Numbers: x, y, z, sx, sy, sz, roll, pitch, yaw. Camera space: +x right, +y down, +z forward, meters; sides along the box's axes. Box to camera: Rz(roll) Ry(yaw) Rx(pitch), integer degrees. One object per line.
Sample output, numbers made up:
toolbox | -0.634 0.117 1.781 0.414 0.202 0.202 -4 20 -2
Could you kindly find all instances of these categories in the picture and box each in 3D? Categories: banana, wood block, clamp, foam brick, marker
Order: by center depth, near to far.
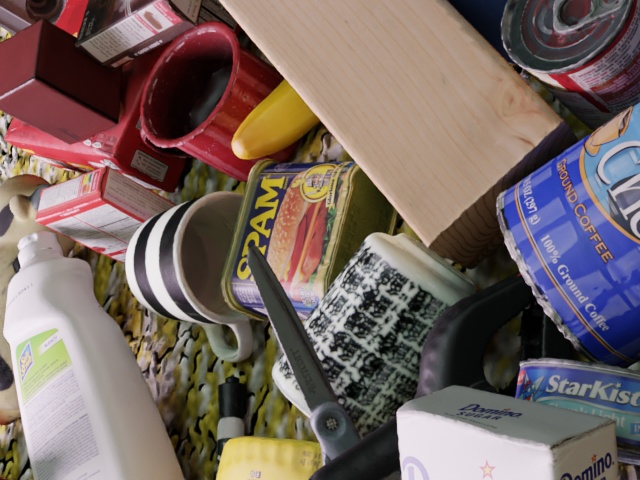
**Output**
clamp | 0.066 0.085 0.520 0.039 0.120 0.171 -13 55 65
wood block | 0.041 -0.094 0.587 0.091 0.090 0.206 -43 68 10
marker | -0.056 0.143 0.663 0.020 0.020 0.121 -21 57 34
banana | 0.002 -0.132 0.706 0.037 0.069 0.198 5 71 57
foam brick | -0.187 -0.111 0.760 0.053 0.078 0.051 -18 61 32

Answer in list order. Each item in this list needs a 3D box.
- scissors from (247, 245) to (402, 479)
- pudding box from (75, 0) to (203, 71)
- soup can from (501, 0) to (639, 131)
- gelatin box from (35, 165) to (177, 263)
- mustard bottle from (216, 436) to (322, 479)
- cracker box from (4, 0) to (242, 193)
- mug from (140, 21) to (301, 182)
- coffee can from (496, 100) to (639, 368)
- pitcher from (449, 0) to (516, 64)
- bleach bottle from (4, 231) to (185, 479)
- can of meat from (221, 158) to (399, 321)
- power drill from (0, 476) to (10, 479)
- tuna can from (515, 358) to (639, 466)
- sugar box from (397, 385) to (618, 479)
scissors | -0.005 0.109 0.534 0.096 0.202 0.016 -40 3 -2
pudding box | -0.121 -0.185 0.758 0.090 0.039 0.113 -20 52 35
soup can | 0.146 -0.092 0.532 0.069 0.102 0.068 -20 58 35
gelatin box | -0.147 -0.017 0.773 0.073 0.089 0.030 -14 59 37
mustard bottle | -0.029 0.207 0.580 0.096 0.058 0.191 -5 67 42
cracker box | -0.149 -0.155 0.853 0.164 0.072 0.213 13 79 44
mug | -0.072 -0.086 0.743 0.117 0.081 0.093 -26 54 31
coffee can | 0.166 -0.018 0.477 0.140 0.102 0.103 -36 50 25
pitcher | 0.088 -0.204 0.538 0.149 0.242 0.145 -22 54 26
bleach bottle | -0.156 0.100 0.712 0.103 0.068 0.251 -36 60 25
can of meat | -0.004 0.001 0.658 0.084 0.057 0.102 2 72 41
power drill | -0.274 0.178 0.744 0.188 0.184 0.057 -1 69 52
tuna can | 0.129 0.079 0.477 0.086 0.086 0.034 2 74 43
sugar box | 0.081 0.156 0.450 0.094 0.048 0.176 3 104 54
